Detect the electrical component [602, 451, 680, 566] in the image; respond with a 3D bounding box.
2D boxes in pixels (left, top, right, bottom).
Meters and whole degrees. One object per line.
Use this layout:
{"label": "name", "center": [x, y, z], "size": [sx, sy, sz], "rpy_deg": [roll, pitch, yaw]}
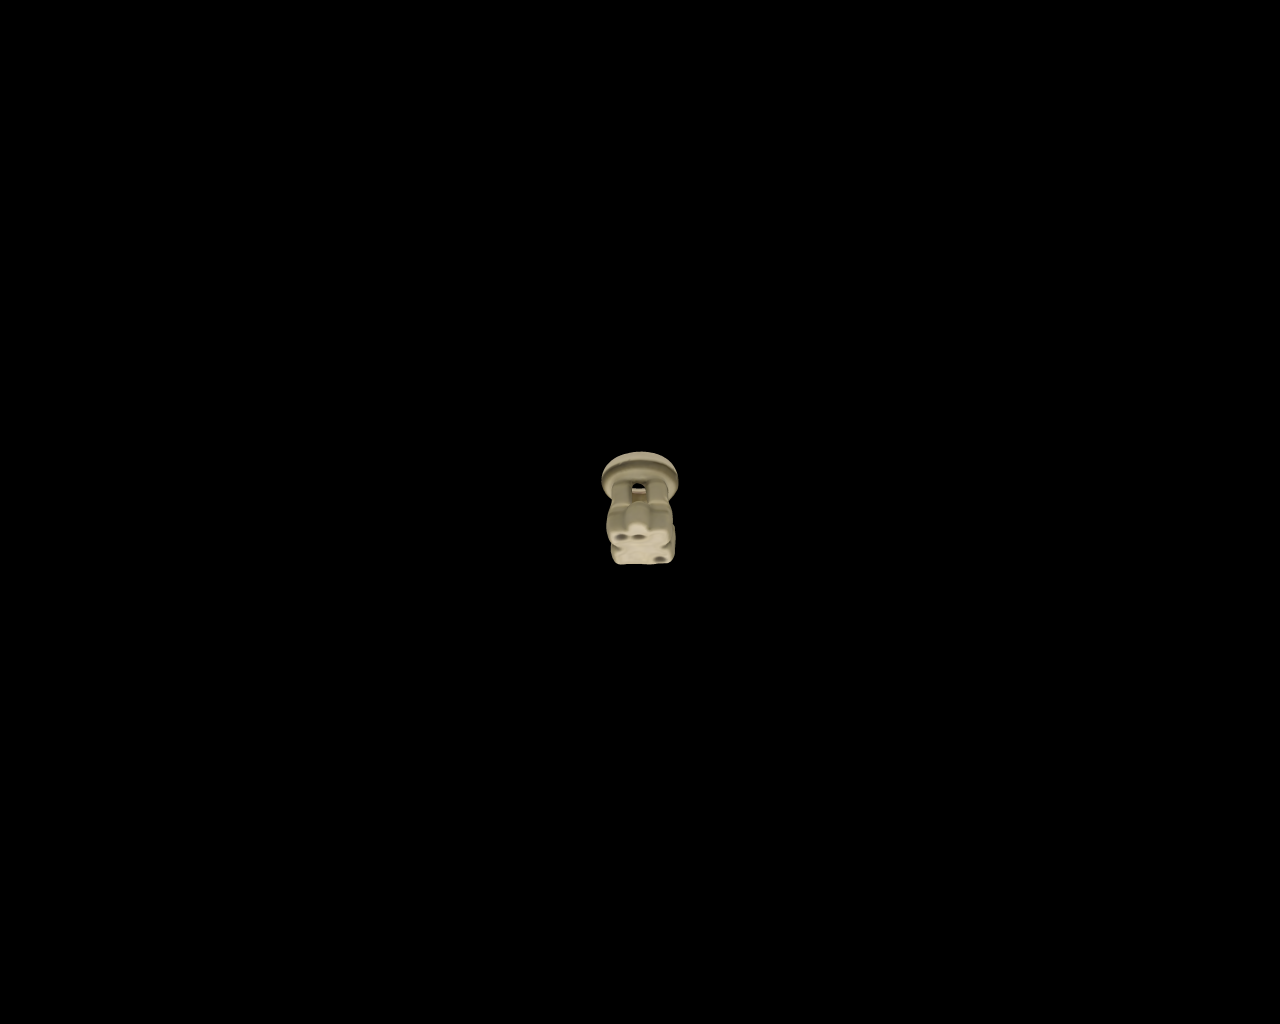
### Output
{"label": "electrical component", "center": [0.001, -0.003, 0.650], "size": [0.048, 0.055, 0.066], "rpy_deg": [-2, -31, 3]}
